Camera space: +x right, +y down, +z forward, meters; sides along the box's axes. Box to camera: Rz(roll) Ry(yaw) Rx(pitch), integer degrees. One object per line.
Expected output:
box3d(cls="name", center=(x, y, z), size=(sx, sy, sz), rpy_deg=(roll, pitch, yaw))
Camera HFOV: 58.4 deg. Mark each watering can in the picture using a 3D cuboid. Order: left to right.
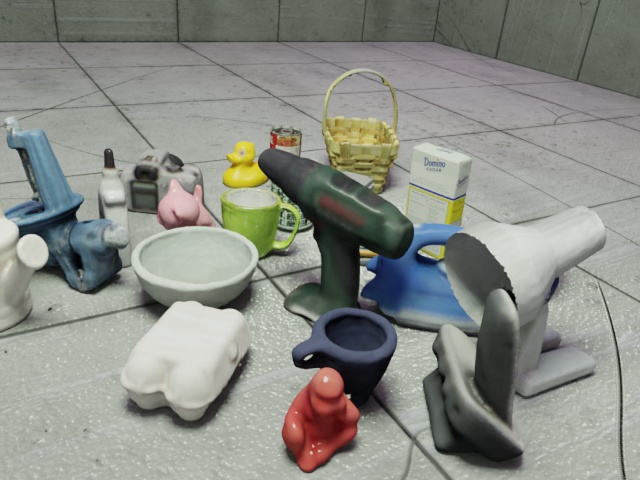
box3d(cls="watering can", center=(-0.404, 0.008, 0.682), size=(0.173, 0.194, 0.101), rpy_deg=(3, 27, -5))

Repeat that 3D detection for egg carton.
box3d(cls="egg carton", center=(-0.142, 0.129, 0.635), size=(0.107, 0.069, 0.150), rpy_deg=(10, 28, 10))

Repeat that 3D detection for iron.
box3d(cls="iron", center=(0.191, 0.041, 0.786), size=(0.258, 0.141, 0.118), rpy_deg=(8, 28, 5))

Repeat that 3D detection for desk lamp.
box3d(cls="desk lamp", center=(0.240, 0.067, 0.667), size=(0.204, 0.214, 0.117), rpy_deg=(-10, 31, -26))

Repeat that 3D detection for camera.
box3d(cls="camera", center=(-0.278, -0.118, 1.049), size=(0.143, 0.101, 0.137), rpy_deg=(6, 27, 1))

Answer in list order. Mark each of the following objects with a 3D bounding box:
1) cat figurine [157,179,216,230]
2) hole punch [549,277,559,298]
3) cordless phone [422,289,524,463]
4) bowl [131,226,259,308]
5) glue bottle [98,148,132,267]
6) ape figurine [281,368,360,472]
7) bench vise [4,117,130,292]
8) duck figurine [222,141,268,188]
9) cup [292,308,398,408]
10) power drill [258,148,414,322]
box3d(cls="cat figurine", center=(-0.212, -0.044, 0.900), size=(0.067, 0.118, 0.128), rpy_deg=(10, 28, 10))
box3d(cls="hole punch", center=(0.321, 0.030, 0.886), size=(0.100, 0.091, 0.109), rpy_deg=(20, 31, 26))
box3d(cls="cordless phone", center=(0.169, 0.116, 0.589), size=(0.094, 0.185, 0.147), rpy_deg=(3, 27, -5))
box3d(cls="bowl", center=(-0.167, 0.049, 0.778), size=(0.167, 0.075, 0.167), rpy_deg=(4, 27, -2))
box3d(cls="glue bottle", center=(-0.301, -0.050, 0.836), size=(0.037, 0.173, 0.078), rpy_deg=(-11, 31, -28))
box3d(cls="ape figurine", center=(0.002, 0.167, 0.563), size=(0.078, 0.092, 0.076), rpy_deg=(3, 27, -5))
box3d(cls="bench vise", center=(-0.350, -0.052, 0.781), size=(0.207, 0.220, 0.121), rpy_deg=(6, 27, 1))
box3d(cls="duck figurine", center=(-0.150, -0.159, 1.169), size=(0.105, 0.086, 0.077), rpy_deg=(-18, 35, -37))
box3d(cls="cup", center=(0.022, 0.138, 0.619), size=(0.118, 0.095, 0.091), rpy_deg=(-10, 31, -27))
box3d(cls="power drill", center=(0.007, 0.003, 0.753), size=(0.228, 0.208, 0.076), rpy_deg=(20, 31, 26))
